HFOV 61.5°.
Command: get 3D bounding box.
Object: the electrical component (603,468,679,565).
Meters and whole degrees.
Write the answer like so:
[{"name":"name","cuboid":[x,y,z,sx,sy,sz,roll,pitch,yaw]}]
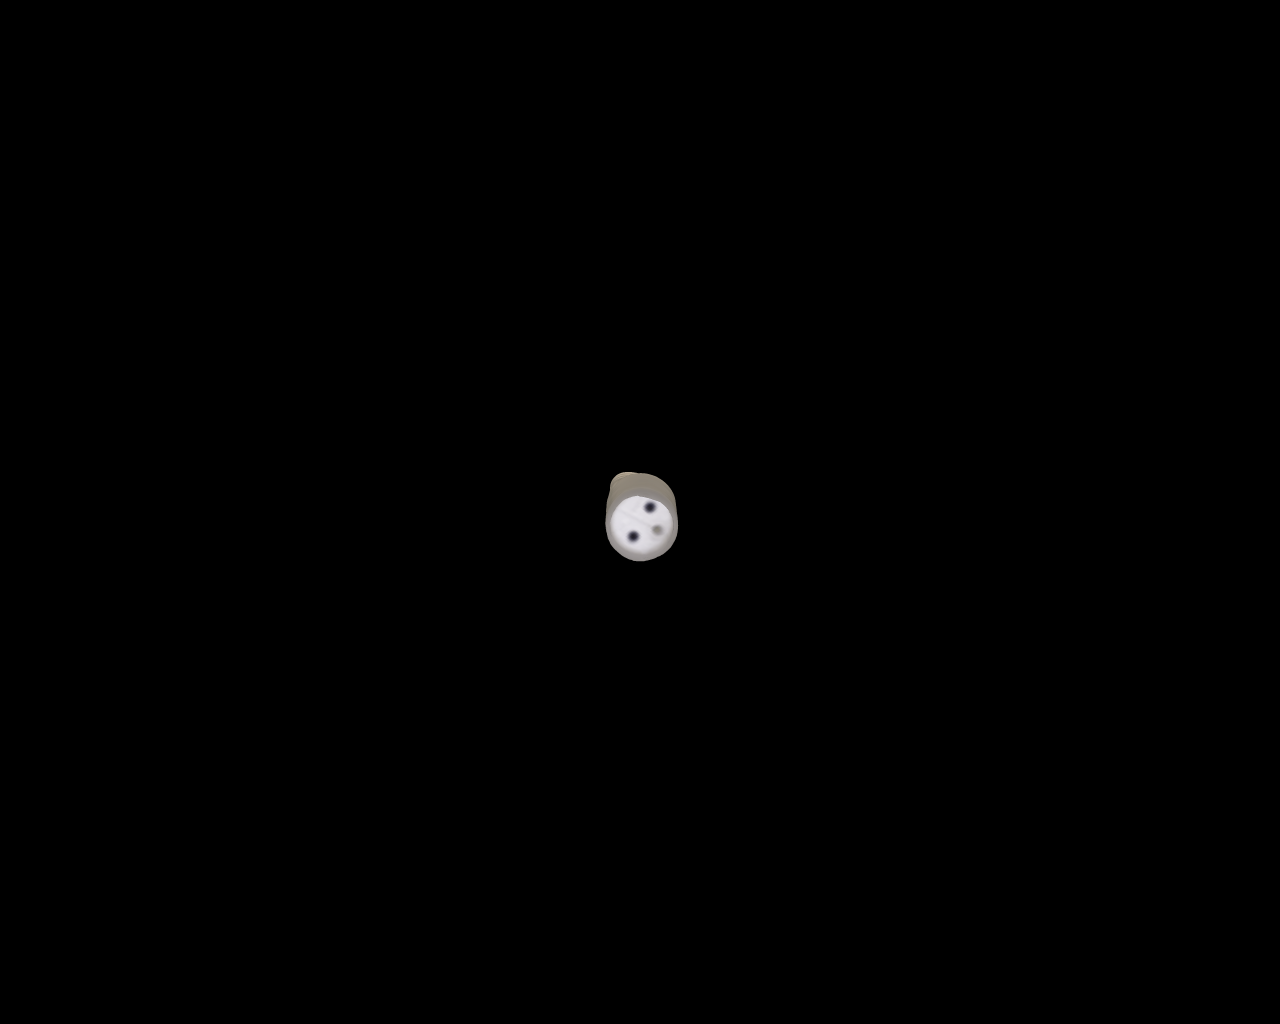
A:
[{"name":"electrical component","cuboid":[0.001,-0.003,0.650,0.043,0.043,0.081,0,18,0]}]
